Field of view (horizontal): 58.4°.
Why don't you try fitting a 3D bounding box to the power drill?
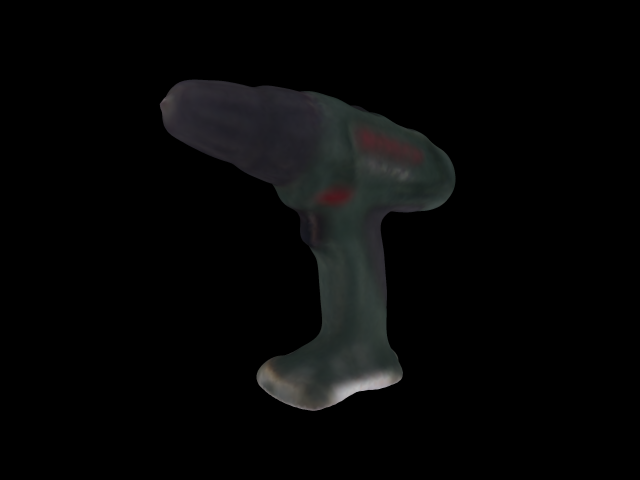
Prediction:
[{"bbox_3d":[0.004,0.001,0.400,0.230,0.208,0.075,-8,13,-39],"label":"power drill"}]
